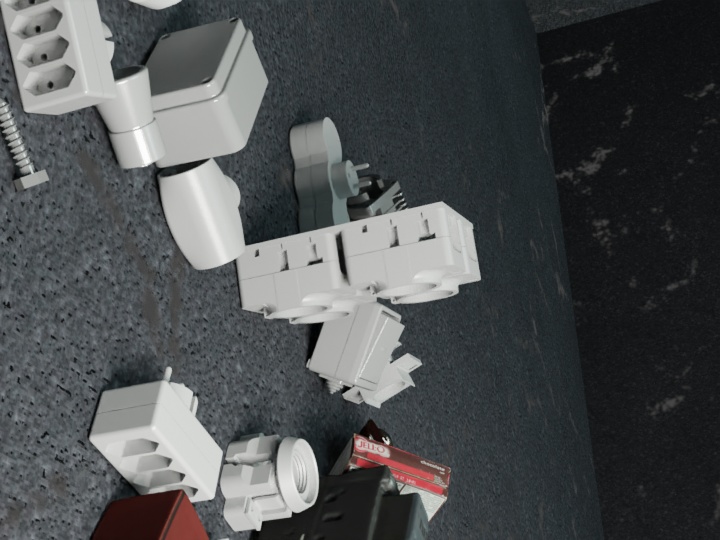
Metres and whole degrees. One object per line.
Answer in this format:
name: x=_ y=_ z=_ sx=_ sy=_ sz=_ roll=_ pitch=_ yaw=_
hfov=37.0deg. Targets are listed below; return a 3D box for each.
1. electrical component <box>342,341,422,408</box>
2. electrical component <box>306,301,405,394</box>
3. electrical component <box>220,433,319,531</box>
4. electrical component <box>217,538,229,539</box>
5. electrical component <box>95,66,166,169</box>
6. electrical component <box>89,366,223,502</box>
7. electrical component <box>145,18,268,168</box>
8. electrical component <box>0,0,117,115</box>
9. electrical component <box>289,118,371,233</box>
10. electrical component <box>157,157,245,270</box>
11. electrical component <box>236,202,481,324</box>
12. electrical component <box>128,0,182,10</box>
electrical component: x=0.018 y=0.102 z=1.110 sx=0.063 sy=0.081 sz=0.042 roll=61 pitch=10 yaw=24
electrical component: x=-0.004 y=0.076 z=1.034 sx=0.062 sy=0.061 sz=0.096 roll=32 pitch=76 yaw=-66
electrical component: x=-0.068 y=0.160 z=0.827 sx=0.078 sy=0.057 sz=0.058 roll=-82 pitch=153 yaw=-47
electrical component: x=-0.093 y=0.219 z=0.749 sx=0.035 sy=0.035 sz=0.061 roll=26 pitch=51 yaw=-68
electrical component: x=-0.159 y=-0.104 z=0.744 sx=0.044 sy=0.044 sz=0.065 roll=-67 pitch=146 yaw=-61
electrical component: x=-0.127 y=0.098 z=0.699 sx=0.075 sy=0.047 sz=0.083 roll=-84 pitch=155 yaw=-43
electrical component: x=-0.122 y=-0.137 z=0.818 sx=0.113 sy=0.078 sz=0.057 roll=-80 pitch=155 yaw=-50
electrical component: x=-0.183 y=-0.144 z=0.685 sx=0.076 sy=0.047 sz=0.083 roll=-17 pitch=95 yaw=-72
electrical component: x=-0.024 y=-0.090 z=1.094 sx=0.052 sy=0.074 sz=0.138 roll=30 pitch=50 yaw=-67
electrical component: x=-0.117 y=-0.051 z=0.834 sx=0.079 sy=0.043 sz=0.077 roll=-64 pitch=139 yaw=-62
electrical component: x=0.000 y=0.000 z=0.924 sx=0.105 sy=0.186 sz=0.060 roll=21 pitch=58 yaw=-69
electrical component: x=-0.156 y=-0.221 z=0.829 sx=0.078 sy=0.040 sz=0.040 roll=-10 pitch=89 yaw=-72
